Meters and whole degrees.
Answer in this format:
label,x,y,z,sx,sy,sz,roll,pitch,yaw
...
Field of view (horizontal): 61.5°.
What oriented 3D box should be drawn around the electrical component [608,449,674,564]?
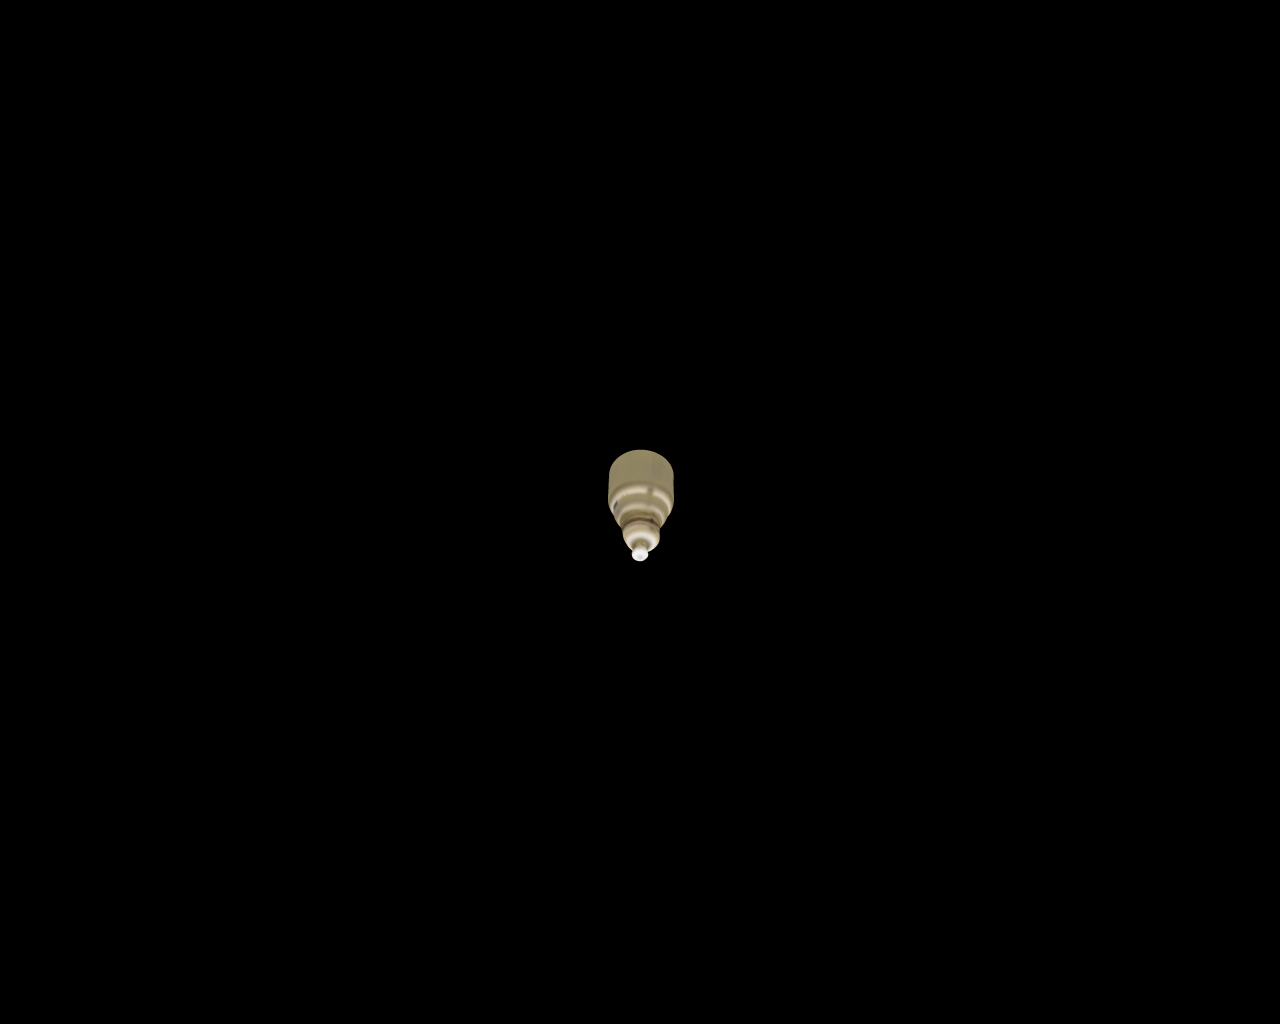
label,x,y,z,sx,sy,sz,roll,pitch,yaw
electrical component,0.001,-0.003,0.650,0.040,0.078,0.040,0,-42,0
